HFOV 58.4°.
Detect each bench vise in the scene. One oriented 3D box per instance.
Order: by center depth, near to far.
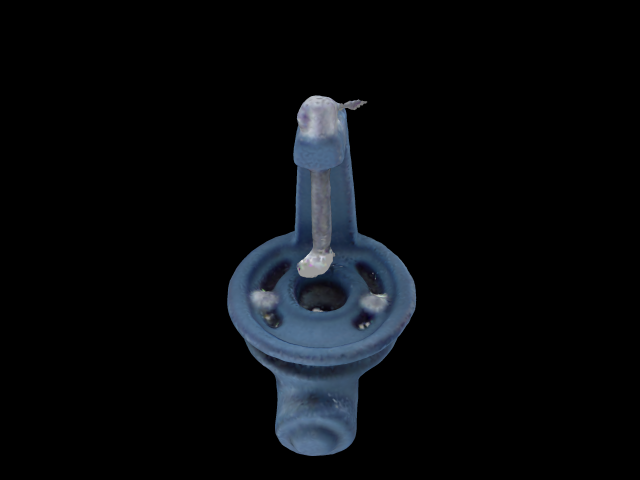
[{"bbox_3d":[-0.008,0.003,0.397,0.121,0.220,0.207,-6,24,-13],"label":"bench vise"}]
